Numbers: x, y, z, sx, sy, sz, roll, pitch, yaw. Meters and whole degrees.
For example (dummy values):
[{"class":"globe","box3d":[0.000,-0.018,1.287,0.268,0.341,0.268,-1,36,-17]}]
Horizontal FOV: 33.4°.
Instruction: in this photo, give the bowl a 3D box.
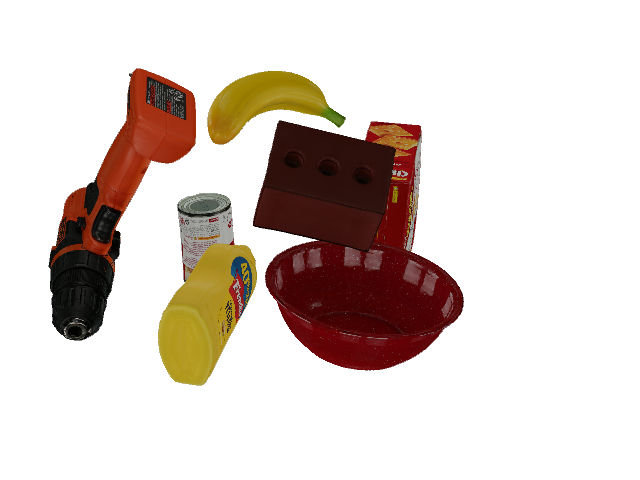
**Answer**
[{"class":"bowl","box3d":[0.033,0.058,0.872,0.162,0.055,0.162,6,26,-3]}]

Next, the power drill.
[{"class":"power drill","box3d":[-0.166,-0.032,0.867,0.057,0.188,0.184,23,29,-24]}]

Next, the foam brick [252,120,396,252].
[{"class":"foam brick","box3d":[0.002,-0.034,0.672,0.078,0.053,0.051,12,-29,-2]}]

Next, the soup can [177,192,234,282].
[{"class":"soup can","box3d":[-0.141,0.000,1.326,0.068,0.102,0.068,-2,26,1]}]

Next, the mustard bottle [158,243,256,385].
[{"class":"mustard bottle","box3d":[-0.108,0.058,1.104,0.058,0.096,0.191,5,30,13]}]

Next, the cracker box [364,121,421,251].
[{"class":"cracker box","box3d":[0.072,-0.029,1.225,0.072,0.164,0.213,6,23,7]}]

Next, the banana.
[{"class":"banana","box3d":[-0.050,-0.129,1.003,0.070,0.037,0.197,42,33,22]}]
